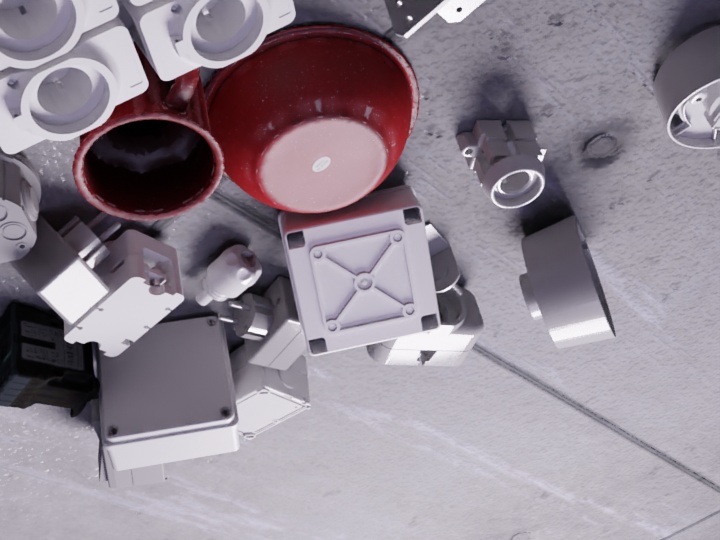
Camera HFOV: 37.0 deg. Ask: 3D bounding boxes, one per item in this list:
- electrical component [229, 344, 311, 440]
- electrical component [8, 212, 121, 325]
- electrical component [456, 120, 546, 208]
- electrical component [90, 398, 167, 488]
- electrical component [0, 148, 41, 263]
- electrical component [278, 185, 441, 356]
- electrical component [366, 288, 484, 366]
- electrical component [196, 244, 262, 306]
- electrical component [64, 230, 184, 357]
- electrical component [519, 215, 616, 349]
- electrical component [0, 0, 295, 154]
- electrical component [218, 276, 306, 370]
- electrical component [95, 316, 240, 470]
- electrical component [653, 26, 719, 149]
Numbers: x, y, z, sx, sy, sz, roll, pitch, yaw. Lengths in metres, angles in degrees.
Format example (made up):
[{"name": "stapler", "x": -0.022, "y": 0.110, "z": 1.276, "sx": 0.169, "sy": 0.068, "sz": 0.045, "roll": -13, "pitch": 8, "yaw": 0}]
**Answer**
[{"name": "electrical component", "x": -0.099, "y": 0.106, "z": 0.968, "sx": 0.096, "sy": 0.061, "sz": 0.062, "roll": -30, "pitch": 140, "yaw": 30}, {"name": "electrical component", "x": -0.209, "y": -0.013, "z": 0.784, "sx": 0.077, "sy": 0.066, "sz": 0.047, "roll": -43, "pitch": 142, "yaw": -11}, {"name": "electrical component", "x": 0.111, "y": -0.080, "z": 0.808, "sx": 0.066, "sy": 0.055, "sz": 0.048, "roll": -2, "pitch": 140, "yaw": -16}, {"name": "electrical component", "x": -0.211, "y": 0.156, "z": 0.986, "sx": 0.061, "sy": 0.061, "sz": 0.096, "roll": -6, "pitch": 141, "yaw": -12}, {"name": "electrical component", "x": -0.260, "y": -0.043, "z": 0.735, "sx": 0.080, "sy": 0.051, "sz": 0.080, "roll": -9, "pitch": 141, "yaw": -7}, {"name": "electrical component", "x": 0.000, "y": 0.000, "z": 0.836, "sx": 0.109, "sy": 0.056, "sz": 0.108, "roll": -12, "pitch": 112, "yaw": -3}, {"name": "electrical component", "x": 0.057, "y": 0.046, "z": 0.945, "sx": 0.095, "sy": 0.053, "sz": 0.059, "roll": 3, "pitch": 138, "yaw": -22}, {"name": "electrical component", "x": -0.109, "y": 0.008, "z": 0.861, "sx": 0.035, "sy": 0.035, "sz": 0.061, "roll": 24, "pitch": 129, "yaw": -39}, {"name": "electrical component", "x": -0.184, "y": 0.015, "z": 0.827, "sx": 0.089, "sy": 0.055, "sz": 0.050, "roll": -38, "pitch": 137, "yaw": 26}, {"name": "electrical component", "x": 0.169, "y": 0.014, "z": 0.906, "sx": 0.060, "sy": 0.108, "sz": 0.108, "roll": -19, "pitch": 142, "yaw": 15}, {"name": "electrical component", "x": -0.135, "y": -0.151, "z": 0.593, "sx": 0.186, "sy": 0.060, "sz": 0.105, "roll": -28, "pitch": 144, "yaw": -12}, {"name": "electrical component", "x": -0.081, "y": 0.041, "z": 0.900, "sx": 0.077, "sy": 0.047, "sz": 0.065, "roll": 16, "pitch": 132, "yaw": -33}, {"name": "electrical component", "x": -0.161, "y": 0.102, "z": 0.899, "sx": 0.109, "sy": 0.108, "sz": 0.056, "roll": -8, "pitch": 144, "yaw": -9}, {"name": "electrical component", "x": 0.270, "y": -0.130, "z": 0.792, "sx": 0.099, "sy": 0.064, "sz": 0.099, "roll": -9, "pitch": 141, "yaw": -7}]
